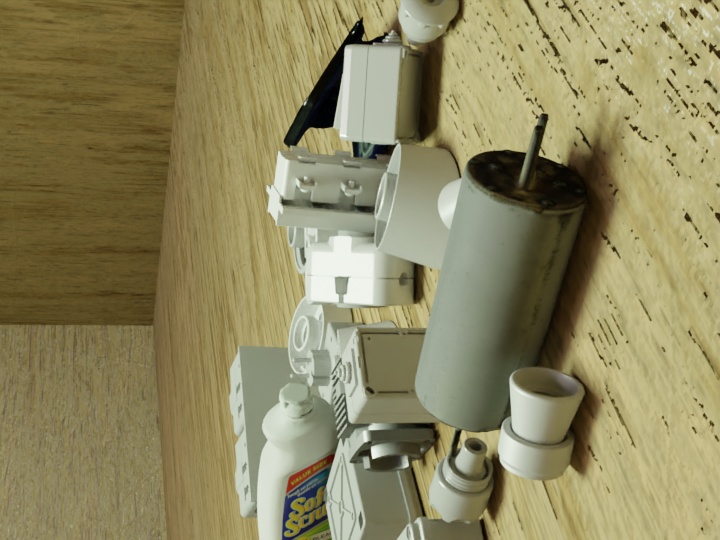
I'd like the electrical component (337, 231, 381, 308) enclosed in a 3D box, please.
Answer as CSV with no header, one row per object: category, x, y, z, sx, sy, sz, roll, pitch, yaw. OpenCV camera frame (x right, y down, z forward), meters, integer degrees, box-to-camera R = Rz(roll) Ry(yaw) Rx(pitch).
electrical component,0.005,-0.002,1.028,0.079,0.044,0.077,180,91,-75

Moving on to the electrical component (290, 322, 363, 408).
electrical component,-0.033,0.100,1.100,0.047,0.076,0.083,-116,31,-59

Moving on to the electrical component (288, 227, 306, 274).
electrical component,-0.047,-0.044,1.186,0.108,0.060,0.108,-179,90,-75

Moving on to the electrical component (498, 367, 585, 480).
electrical component,0.108,0.092,0.648,0.045,0.045,0.055,-123,37,-64

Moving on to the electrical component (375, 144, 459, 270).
electrical component,0.047,-0.054,0.888,0.099,0.064,0.099,-168,90,-84

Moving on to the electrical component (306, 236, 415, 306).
electrical component,0.000,0.000,0.962,0.095,0.054,0.059,2,91,36

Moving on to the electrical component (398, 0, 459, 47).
electrical component,0.052,-0.206,0.876,0.062,0.048,0.048,112,155,-67

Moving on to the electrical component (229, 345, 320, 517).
electrical component,-0.087,0.184,1.221,0.060,0.105,0.186,120,148,-52

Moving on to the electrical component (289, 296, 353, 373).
electrical component,-0.037,0.075,1.185,0.099,0.064,0.099,-35,50,55

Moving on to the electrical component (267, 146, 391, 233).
electrical component,-0.016,-0.071,0.964,0.078,0.121,0.063,-127,44,-66

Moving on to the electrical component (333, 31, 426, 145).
electrical component,0.017,-0.157,0.922,0.062,0.061,0.096,-17,-68,-68

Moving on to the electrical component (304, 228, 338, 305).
electrical component,-0.022,-0.013,1.097,0.054,0.059,0.095,148,122,-72

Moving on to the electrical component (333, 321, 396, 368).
electrical component,0.007,0.099,1.022,0.099,0.064,0.099,176,90,-87

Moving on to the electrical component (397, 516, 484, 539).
electrical component,0.058,0.252,0.797,0.108,0.056,0.108,112,154,-53

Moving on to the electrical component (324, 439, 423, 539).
electrical component,0.009,0.214,0.975,0.108,0.056,0.108,-105,22,-45

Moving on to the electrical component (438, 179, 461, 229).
electrical component,0.087,-0.053,0.746,0.065,0.044,0.044,140,130,-64

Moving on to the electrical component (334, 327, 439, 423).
electrical component,0.025,0.085,0.854,0.061,0.096,0.061,114,153,-56

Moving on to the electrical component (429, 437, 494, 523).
electrical component,0.075,0.147,0.767,0.043,0.043,0.062,-109,26,-51
